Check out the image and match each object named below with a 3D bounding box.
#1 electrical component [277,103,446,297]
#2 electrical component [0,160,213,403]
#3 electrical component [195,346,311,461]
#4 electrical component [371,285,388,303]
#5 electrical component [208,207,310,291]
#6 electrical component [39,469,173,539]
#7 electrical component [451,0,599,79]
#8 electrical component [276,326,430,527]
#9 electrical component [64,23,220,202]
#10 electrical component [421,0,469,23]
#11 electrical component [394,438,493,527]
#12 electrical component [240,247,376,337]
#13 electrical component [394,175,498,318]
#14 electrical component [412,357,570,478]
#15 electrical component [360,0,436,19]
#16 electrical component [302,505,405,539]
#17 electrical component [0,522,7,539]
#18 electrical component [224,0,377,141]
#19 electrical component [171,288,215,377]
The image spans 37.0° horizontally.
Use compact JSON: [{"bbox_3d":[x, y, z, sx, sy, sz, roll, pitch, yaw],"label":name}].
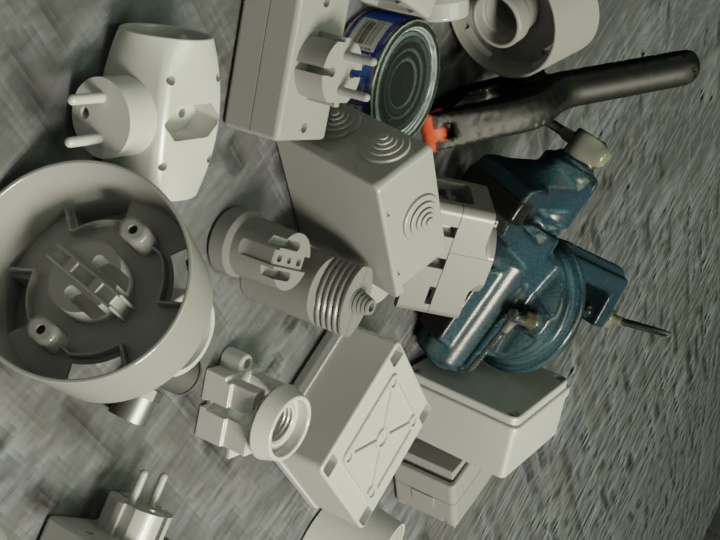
[{"bbox_3d":[0.003,-0.045,0.644,0.048,0.100,0.099,-38,139,-25],"label":"electrical component"},{"bbox_3d":[-0.117,0.007,0.476,0.099,0.099,0.064,-61,156,-17],"label":"electrical component"},{"bbox_3d":[-0.064,0.086,0.653,0.048,0.055,0.066,-11,116,-57],"label":"electrical component"},{"bbox_3d":[0.000,0.000,0.727,0.040,0.040,0.046,-62,155,-14],"label":"electrical component"},{"bbox_3d":[-0.057,-0.011,0.615,0.040,0.046,0.040,-37,137,-45],"label":"electrical component"},{"bbox_3d":[-0.127,0.146,0.590,0.083,0.047,0.075,32,79,-61],"label":"electrical component"},{"bbox_3d":[0.113,-0.184,0.749,0.064,0.099,0.099,-38,138,-35],"label":"electrical component"},{"bbox_3d":[-0.007,0.110,0.764,0.108,0.056,0.108,-57,149,-22],"label":"electrical component"},{"bbox_3d":[-0.105,-0.072,0.498,0.079,0.043,0.077,-20,124,-55],"label":"electrical component"},{"bbox_3d":[0.051,-0.188,0.699,0.040,0.040,0.046,-34,129,-47],"label":"electrical component"},{"bbox_3d":[0.079,0.161,0.937,0.096,0.062,0.061,-46,143,-37],"label":"electrical component"},{"bbox_3d":[-0.027,0.010,0.644,0.043,0.081,0.043,-37,137,-45],"label":"electrical component"},{"bbox_3d":[0.062,-0.016,0.770,0.050,0.056,0.089,-96,-160,-57],"label":"electrical component"},{"bbox_3d":[0.102,0.111,0.898,0.109,0.109,0.056,-23,129,-53],"label":"electrical component"},{"bbox_3d":[0.020,-0.197,0.631,0.066,0.047,0.076,12,97,-61],"label":"electrical component"},{"bbox_3d":[-0.008,0.230,0.854,0.099,0.064,0.099,-57,162,-30],"label":"electrical component"},{"bbox_3d":[-0.191,0.117,0.418,0.099,0.099,0.064,-58,155,-21],"label":"electrical component"},{"bbox_3d":[-0.024,-0.110,0.580,0.047,0.076,0.083,-13,118,-57],"label":"electrical component"},{"bbox_3d":[-0.108,0.024,0.540,0.045,0.055,0.045,-37,137,-45],"label":"electrical component"}]
